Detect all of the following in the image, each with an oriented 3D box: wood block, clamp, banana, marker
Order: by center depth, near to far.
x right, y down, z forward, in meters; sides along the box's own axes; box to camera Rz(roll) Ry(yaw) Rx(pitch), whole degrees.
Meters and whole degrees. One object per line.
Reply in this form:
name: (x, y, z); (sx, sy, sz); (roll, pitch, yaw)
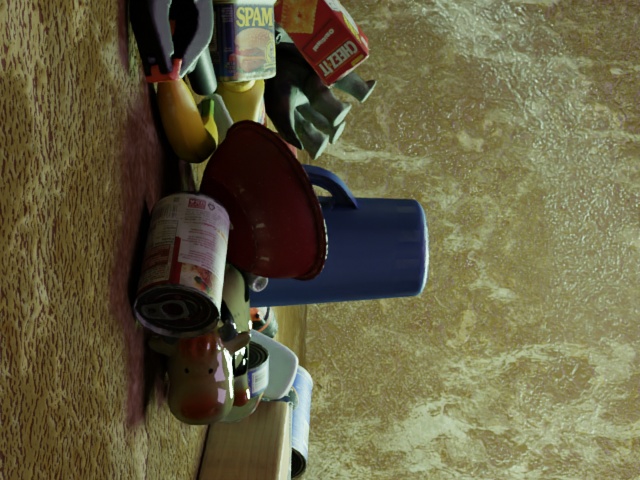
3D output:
clamp: (-0.104, -0.205, 0.839); (0.120, 0.039, 0.171); (4, 90, -47)
clamp: (-0.118, -0.191, 0.960); (0.210, 0.036, 0.164); (-78, 170, -67)
banana: (-0.121, -0.106, 0.973); (0.198, 0.037, 0.069); (16, 62, -88)
marker: (-0.093, 0.013, 1.057); (0.121, 0.020, 0.020); (39, -37, 40)
wood block: (-0.086, 0.277, 1.202); (0.206, 0.090, 0.091); (-85, 175, -63)

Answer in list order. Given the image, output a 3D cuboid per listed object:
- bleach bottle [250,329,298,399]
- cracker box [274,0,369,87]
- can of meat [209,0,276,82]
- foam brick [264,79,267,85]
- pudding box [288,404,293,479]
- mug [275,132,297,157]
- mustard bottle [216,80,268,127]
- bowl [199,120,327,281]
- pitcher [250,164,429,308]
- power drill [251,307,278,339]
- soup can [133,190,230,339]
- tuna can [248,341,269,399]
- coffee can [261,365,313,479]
bleach bottle: (-0.083, 0.162, 1.343); (0.251, 0.102, 0.068); (114, 2, -79)
cracker box: (-0.030, -0.302, 1.329); (0.213, 0.072, 0.164); (50, 13, -12)
can of meat: (-0.087, -0.208, 1.102); (0.101, 0.058, 0.084); (-21, 112, -59)
foam brick: (-0.093, -0.234, 1.327); (0.078, 0.053, 0.051); (84, 7, -65)
pudding box: (-0.080, 0.262, 1.362); (0.089, 0.039, 0.113); (17, 66, -42)
mug: (-0.076, -0.101, 1.453); (0.117, 0.093, 0.081); (55, 25, -48)
mustard bottle: (-0.093, -0.157, 1.297); (0.191, 0.058, 0.096); (85, 4, -60)
bowl: (-0.063, -0.025, 0.973); (0.162, 0.055, 0.162); (39, -36, 36)
pitcher: (-0.008, 0.001, 1.162); (0.149, 0.242, 0.145); (102, -14, -75)
power drill: (-0.081, 0.023, 1.331); (0.184, 0.057, 0.187); (65, 27, -66)
soup can: (-0.110, 0.019, 0.860); (0.068, 0.068, 0.102); (87, 4, -49)
tuna can: (-0.093, 0.128, 1.049); (0.086, 0.086, 0.034); (-80, 172, -73)
coffee can: (-0.065, 0.253, 1.491); (0.103, 0.103, 0.140); (88, 4, -45)
